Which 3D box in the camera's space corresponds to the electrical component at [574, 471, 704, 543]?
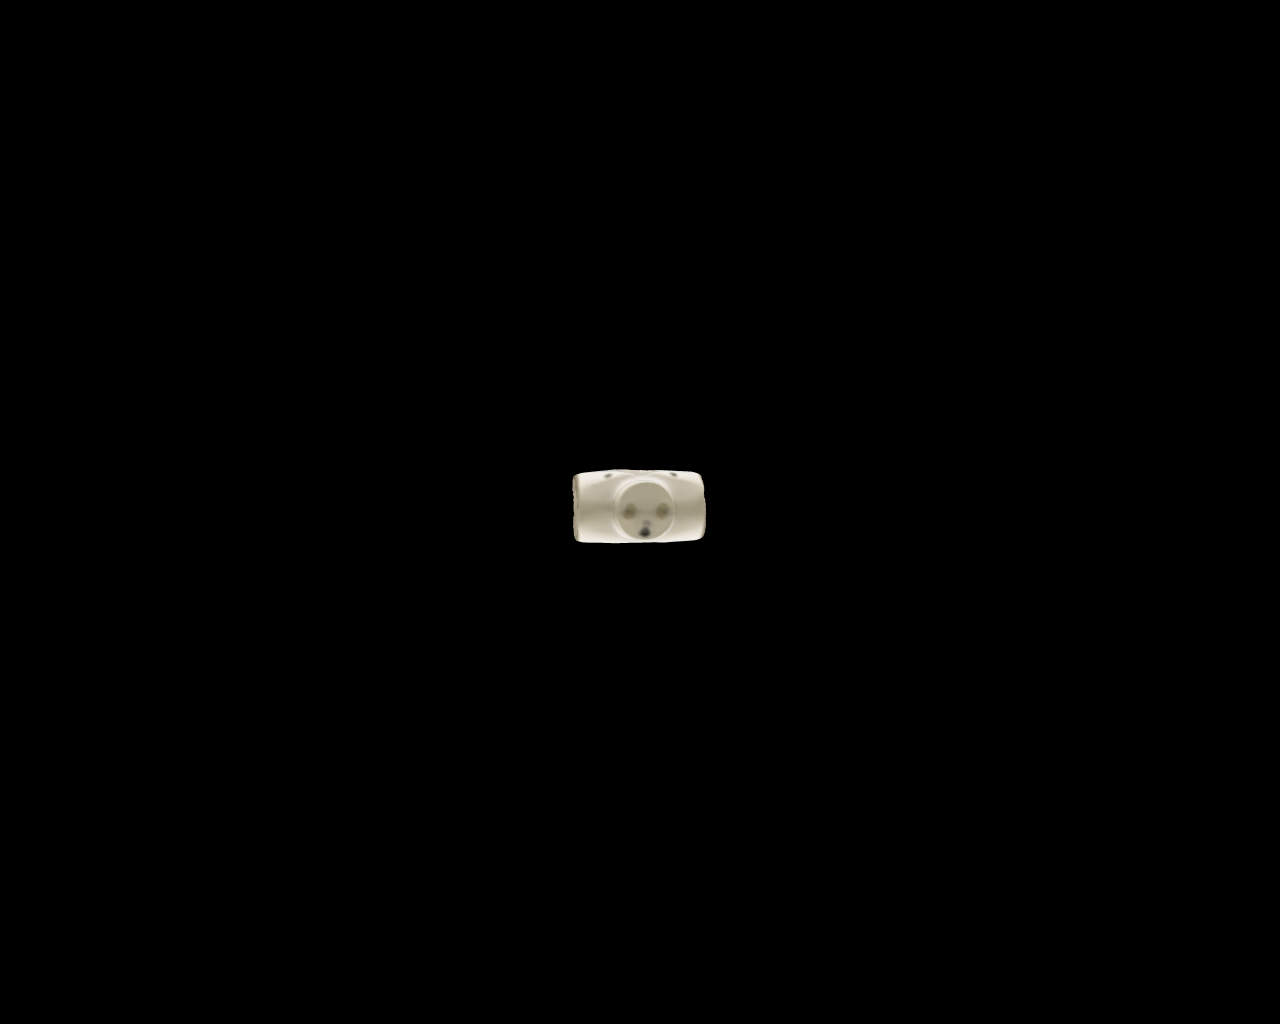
[{"bbox_3d":[0.001,-0.003,0.650,0.077,0.043,0.079,0,4,-7],"label":"electrical component"}]
